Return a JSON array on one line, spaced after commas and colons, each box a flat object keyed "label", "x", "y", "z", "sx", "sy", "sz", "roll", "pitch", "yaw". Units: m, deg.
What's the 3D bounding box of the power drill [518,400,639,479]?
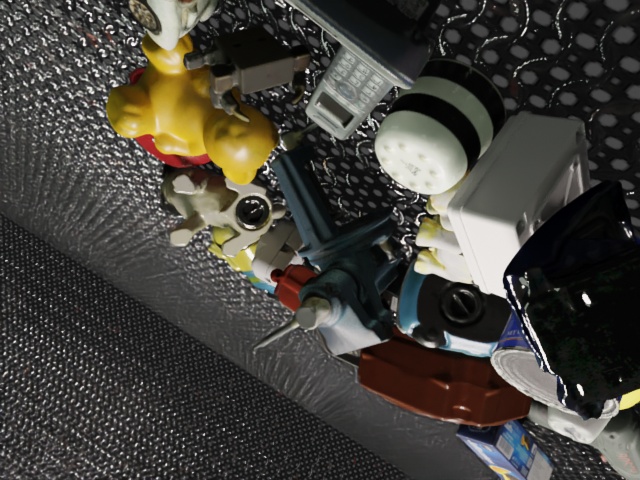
[{"label": "power drill", "x": 0.379, "y": 0.284, "z": 0.786, "sx": 0.208, "sy": 0.086, "sz": 0.231, "roll": 18, "pitch": 154, "yaw": 42}]

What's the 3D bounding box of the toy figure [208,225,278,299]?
[{"label": "toy figure", "x": -0.107, "y": 0.021, "z": 0.903, "sx": 0.089, "sy": 0.082, "sz": 0.180, "roll": -19, "pitch": 119, "yaw": 39}]

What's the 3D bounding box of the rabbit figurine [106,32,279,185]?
[{"label": "rabbit figurine", "x": -0.111, "y": -0.115, "z": 0.554, "sx": 0.173, "sy": 0.122, "sz": 0.162, "roll": 34, "pitch": 177, "yaw": 35}]

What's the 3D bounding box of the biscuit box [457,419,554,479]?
[{"label": "biscuit box", "x": 0.280, "y": 0.313, "z": 0.802, "sx": 0.063, "sy": 0.059, "sz": 0.202, "roll": 2, "pitch": 143, "yaw": 48}]

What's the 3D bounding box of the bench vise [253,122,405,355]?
[{"label": "bench vise", "x": 0.007, "y": -0.005, "z": 0.587, "sx": 0.129, "sy": 0.223, "sz": 0.240, "roll": -22, "pitch": 95, "yaw": 42}]

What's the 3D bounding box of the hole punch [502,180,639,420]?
[{"label": "hole punch", "x": 0.187, "y": 0.035, "z": 0.360, "sx": 0.142, "sy": 0.116, "sz": 0.092, "roll": 57, "pitch": -168, "yaw": -28}]

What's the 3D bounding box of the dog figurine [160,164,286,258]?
[{"label": "dog figurine", "x": -0.152, "y": -0.065, "z": 0.806, "sx": 0.172, "sy": 0.121, "sz": 0.191, "roll": 14, "pitch": -165, "yaw": -19}]

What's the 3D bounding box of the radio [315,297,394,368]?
[{"label": "radio", "x": 0.062, "y": 0.158, "z": 0.958, "sx": 0.131, "sy": 0.073, "sz": 0.229, "roll": 23, "pitch": 156, "yaw": 24}]

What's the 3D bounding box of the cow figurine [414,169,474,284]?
[{"label": "cow figurine", "x": 0.145, "y": -0.008, "z": 0.516, "sx": 0.098, "sy": 0.068, "sz": 0.167, "roll": 20, "pitch": 161, "yaw": 16}]

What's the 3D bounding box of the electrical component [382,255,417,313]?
[{"label": "electrical component", "x": 0.127, "y": 0.069, "z": 0.730, "sx": 0.075, "sy": 0.048, "sz": 0.119, "roll": 28, "pitch": 158, "yaw": 12}]

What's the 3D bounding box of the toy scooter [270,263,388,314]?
[{"label": "toy scooter", "x": 0.002, "y": 0.077, "z": 0.717, "sx": 0.135, "sy": 0.075, "sz": 0.184, "roll": 33, "pitch": 168, "yaw": -15}]

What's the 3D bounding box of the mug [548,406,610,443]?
[{"label": "mug", "x": 0.298, "y": 0.172, "z": 0.630, "sx": 0.110, "sy": 0.107, "sz": 0.080, "roll": 21, "pitch": 153, "yaw": 24}]

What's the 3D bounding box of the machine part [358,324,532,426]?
[{"label": "machine part", "x": 0.167, "y": 0.175, "z": 0.723, "sx": 0.202, "sy": 0.087, "sz": 0.201, "roll": 8, "pitch": 178, "yaw": 45}]

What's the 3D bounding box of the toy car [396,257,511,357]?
[{"label": "toy car", "x": 0.174, "y": 0.078, "z": 0.634, "sx": 0.162, "sy": 0.109, "sz": 0.103, "roll": 11, "pitch": 178, "yaw": 11}]

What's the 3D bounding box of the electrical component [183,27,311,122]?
[{"label": "electrical component", "x": -0.060, "y": -0.149, "z": 0.481, "sx": 0.078, "sy": 0.102, "sz": 0.045, "roll": 44, "pitch": 149, "yaw": 31}]

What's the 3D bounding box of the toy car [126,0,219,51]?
[{"label": "toy car", "x": -0.104, "y": -0.223, "z": 0.415, "sx": 0.056, "sy": 0.073, "sz": 0.202, "roll": 41, "pitch": 157, "yaw": -8}]

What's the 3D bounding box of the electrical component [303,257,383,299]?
[{"label": "electrical component", "x": 0.039, "y": 0.042, "z": 0.780, "sx": 0.115, "sy": 0.058, "sz": 0.134, "roll": 24, "pitch": 155, "yaw": 16}]

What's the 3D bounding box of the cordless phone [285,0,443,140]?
[{"label": "cordless phone", "x": 0.001, "y": -0.152, "z": 0.413, "sx": 0.146, "sy": 0.089, "sz": 0.184, "roll": 36, "pitch": 162, "yaw": -6}]
